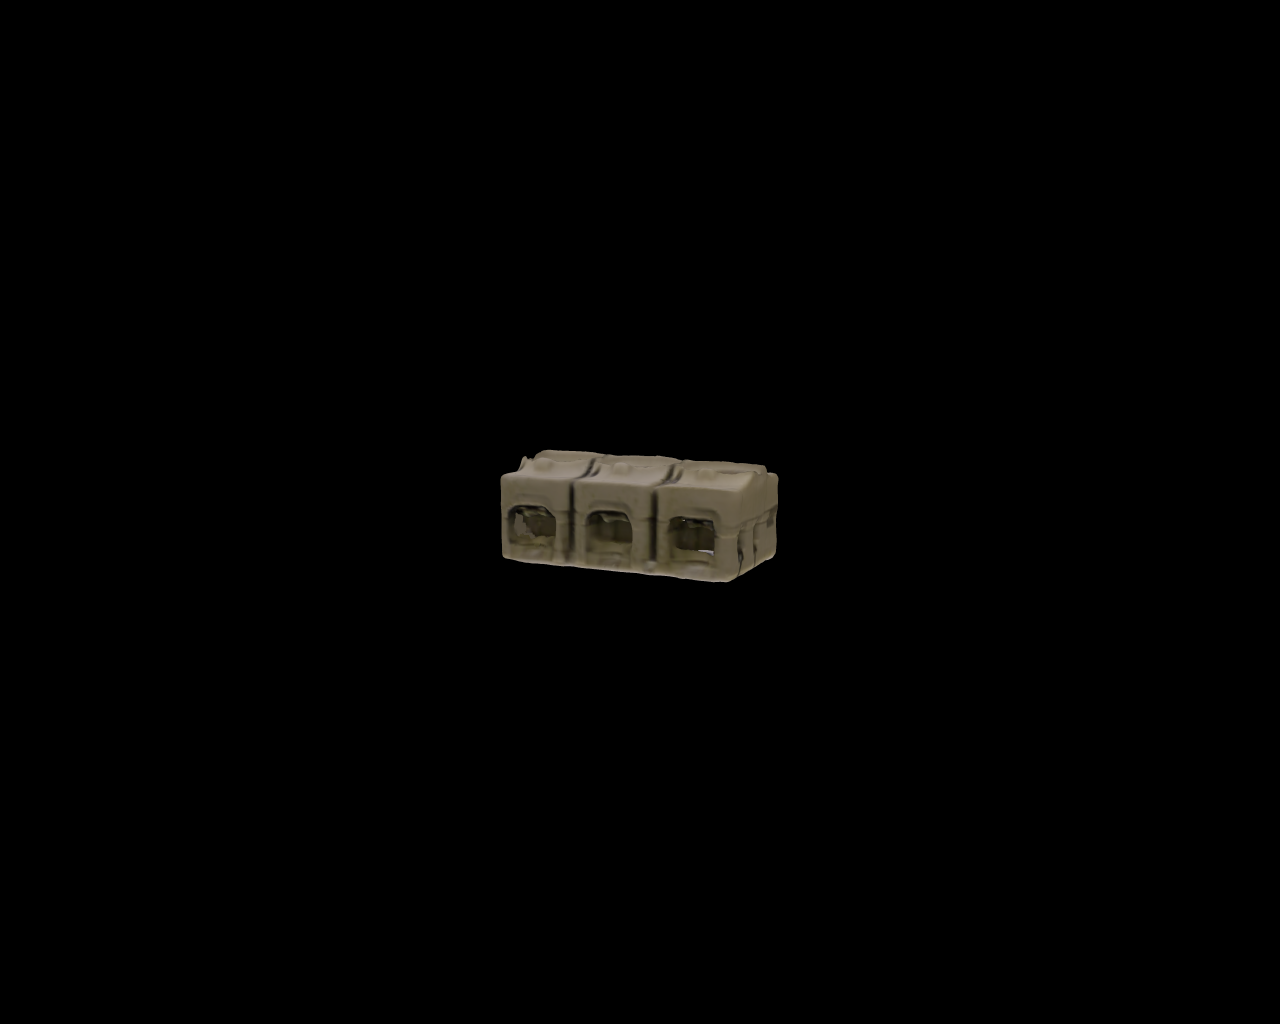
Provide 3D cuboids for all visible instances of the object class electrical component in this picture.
[{"bbox_3d":[0.001,-0.003,0.650,0.150,0.061,0.089,5,12,24],"label":"electrical component"}]
